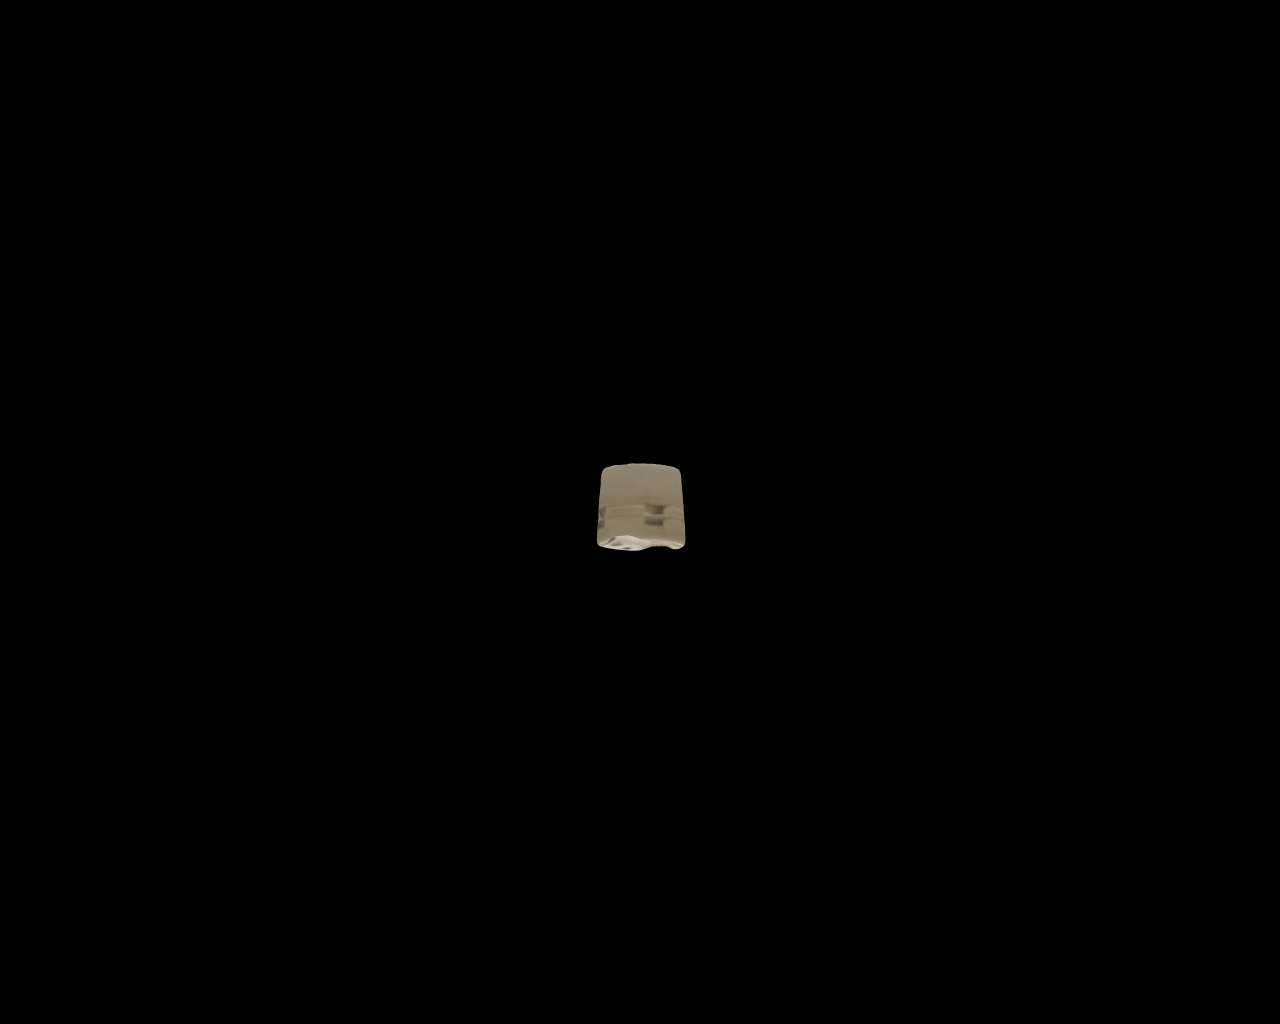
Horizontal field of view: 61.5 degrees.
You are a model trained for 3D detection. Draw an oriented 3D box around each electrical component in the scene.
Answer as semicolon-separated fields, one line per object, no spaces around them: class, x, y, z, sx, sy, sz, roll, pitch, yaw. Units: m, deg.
electrical component;0.001;-0.003;0.650;0.055;0.047;0.055;0;-9;0
